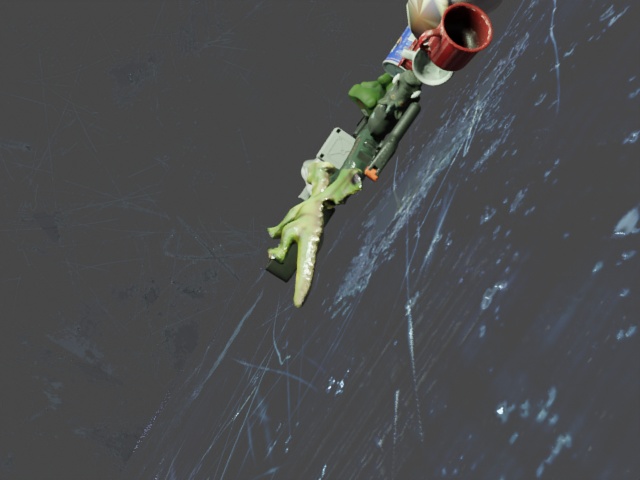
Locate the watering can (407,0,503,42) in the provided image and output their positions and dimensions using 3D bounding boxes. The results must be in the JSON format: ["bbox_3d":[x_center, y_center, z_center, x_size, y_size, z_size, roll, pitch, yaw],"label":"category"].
[{"bbox_3d":[0.274,-0.464,1.026,0.225,0.104,0.345,-30,-2,-8],"label":"watering can"}]

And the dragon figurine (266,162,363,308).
[{"bbox_3d":[0.003,-0.054,1.080,0.240,0.121,0.419,-52,25,19],"label":"dragon figurine"}]

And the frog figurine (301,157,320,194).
[{"bbox_3d":[-0.016,-0.199,1.772,0.134,0.123,0.162,66,-140,-58],"label":"frog figurine"}]
